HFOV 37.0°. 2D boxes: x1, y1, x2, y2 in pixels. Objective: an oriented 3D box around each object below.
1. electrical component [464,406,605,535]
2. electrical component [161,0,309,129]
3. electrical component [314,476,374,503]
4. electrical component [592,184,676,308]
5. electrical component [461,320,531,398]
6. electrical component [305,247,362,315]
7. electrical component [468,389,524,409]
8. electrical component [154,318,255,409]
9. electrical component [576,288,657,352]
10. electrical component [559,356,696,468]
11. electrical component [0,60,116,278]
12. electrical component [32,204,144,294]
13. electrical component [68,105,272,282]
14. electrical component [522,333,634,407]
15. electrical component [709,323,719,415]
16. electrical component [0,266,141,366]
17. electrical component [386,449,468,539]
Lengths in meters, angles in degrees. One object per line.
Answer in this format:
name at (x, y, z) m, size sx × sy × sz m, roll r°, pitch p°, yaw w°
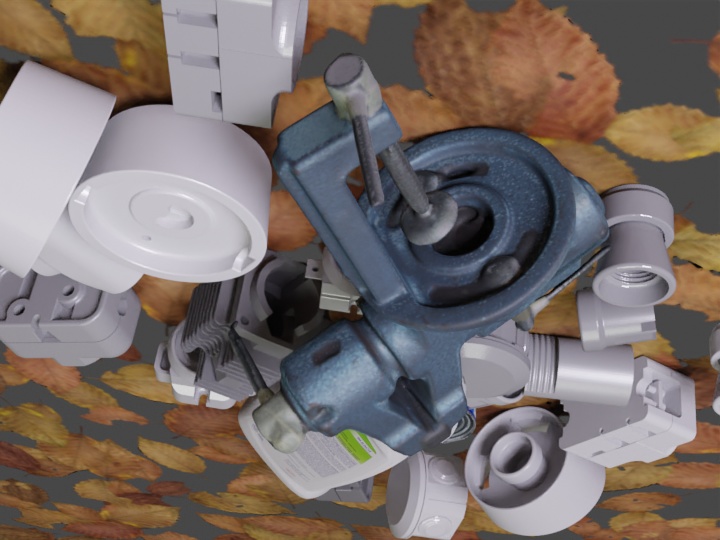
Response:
electrical component at (0.135, 0.158, 0.844) m, size 0.099 × 0.099 × 0.064 m, roll -14°, pitch 136°, yaw 32°
electrical component at (-0.055, -0.111, 0.489) m, size 0.056 × 0.050 × 0.089 m, roll 9°, pitch 149°, yaw 0°
electrical component at (-0.025, 0.161, 0.925) m, size 0.059 × 0.053 × 0.095 m, roll 0°, pitch 148°, yaw 13°
electrical component at (0.152, -0.013, 0.596) m, size 0.045 × 0.055 × 0.045 m, roll 6°, pitch 149°, yaw 4°
electrical component at (0.075, 0.050, 0.723) m, size 0.080 × 0.051 × 0.080 m, roll 6°, pitch 149°, yaw 4°
electrical component at (0.000, 0.000, 0.665) m, size 0.066 × 0.048 × 0.055 m, roll 9°, pitch 156°, yaw -1°
electrical component at (0.092, 0.080, 0.781) m, size 0.040 × 0.040 × 0.046 m, roll 26°, pitch 151°, yaw -26°
electrical component at (-0.110, 0.065, 0.785) m, size 0.078 × 0.058 × 0.057 m, roll 10°, pitch 152°, yaw -2°
electrical component at (0.162, 0.030, 0.682) m, size 0.046 × 0.040 × 0.040 m, roll -7°, pitch 146°, yaw 13°
electrical component at (0.198, 0.107, 0.786) m, size 0.056 × 0.050 × 0.089 m, roll 24°, pitch 146°, yaw -24°
electrical component at (-0.179, -0.057, 0.558) m, size 0.060 × 0.108 × 0.108 m, roll 27°, pitch 144°, yaw -18°
electrical component at (-0.186, -0.018, 0.680) m, size 0.079 × 0.043 × 0.077 m, roll -14°, pitch 142°, yaw 33°
electrical component at (-0.100, -0.046, 0.596) m, size 0.108 × 0.060 × 0.108 m, roll 6°, pitch 149°, yaw 4°
electrical component at (0.144, 0.068, 0.743) m, size 0.081 × 0.043 × 0.043 m, roll 6°, pitch 149°, yaw 3°
electrical component at (0.252, 0.064, 0.700) m, size 0.045 × 0.055 × 0.045 m, roll 6°, pitch 149°, yaw 4°
electrical component at (-0.207, 0.030, 0.753) m, size 0.095 × 0.053 × 0.059 m, roll -2°, pitch 147°, yaw 16°
electrical component at (0.057, 0.195, 0.939) m, size 0.051 × 0.080 × 0.080 m, roll 12°, pitch 149°, yaw -15°
